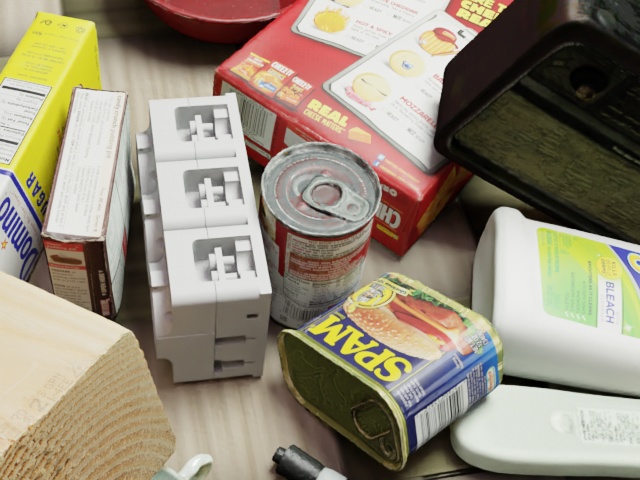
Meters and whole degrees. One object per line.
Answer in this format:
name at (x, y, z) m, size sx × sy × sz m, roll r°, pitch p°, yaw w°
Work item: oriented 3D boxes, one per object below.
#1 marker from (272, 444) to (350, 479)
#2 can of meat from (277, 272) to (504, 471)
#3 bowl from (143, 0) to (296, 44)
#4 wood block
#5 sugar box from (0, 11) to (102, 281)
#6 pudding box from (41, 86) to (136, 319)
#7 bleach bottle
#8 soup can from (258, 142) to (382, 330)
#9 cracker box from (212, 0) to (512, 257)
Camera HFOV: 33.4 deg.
marker at (0.027, 0.147, 0.579) m, size 0.121 × 0.020 × 0.020 m, roll 29°, pitch 55°, yaw 15°
can of meat at (0.041, 0.069, 0.603) m, size 0.083 × 0.057 × 0.102 m, roll -30°, pitch 39°, yaw -29°
bowl at (-0.073, -0.199, 0.807) m, size 0.162 × 0.055 × 0.162 m, roll 3°, pitch 53°, yaw -4°
wood block at (-0.184, 0.069, 0.532) m, size 0.206 × 0.091 × 0.090 m, roll 19°, pitch 50°, yaw 31°
sugar box at (-0.182, -0.048, 0.656) m, size 0.048 × 0.093 × 0.176 m, roll 10°, pitch 53°, yaw 3°
pudding box at (-0.136, -0.021, 0.640) m, size 0.039 × 0.090 × 0.113 m, roll 2°, pitch 55°, yaw -4°
bleach bottle at (0.222, 0.051, 0.650) m, size 0.250 × 0.068 × 0.102 m, roll 10°, pitch 52°, yaw -3°
soup can at (-0.004, 0.001, 0.634) m, size 0.068 × 0.102 × 0.068 m, roll 3°, pitch 53°, yaw -4°
cracker box at (0.052, -0.111, 0.746) m, size 0.164 × 0.072 × 0.213 m, roll 33°, pitch 55°, yaw 15°
